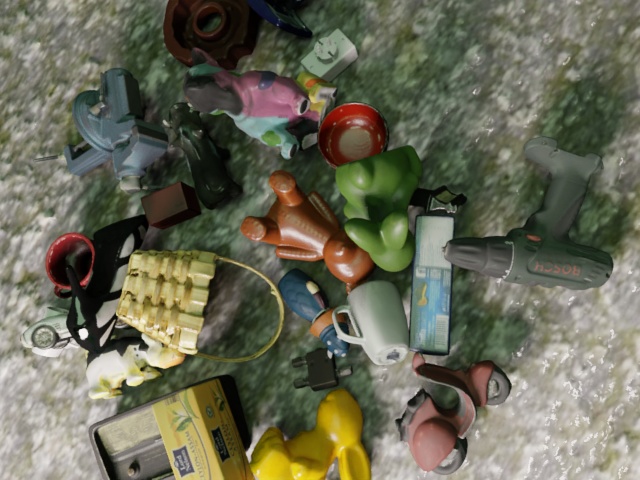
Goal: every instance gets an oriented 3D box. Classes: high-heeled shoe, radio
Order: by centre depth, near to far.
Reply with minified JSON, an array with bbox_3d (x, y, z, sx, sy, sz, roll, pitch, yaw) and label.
[{"bbox_3d":[-0.230,0.309,0.838,0.230,0.073,0.131,-23,77,8],"label":"radio"},{"bbox_3d":[-0.318,0.060,0.856,0.086,0.249,0.145,-5,114,18],"label":"high-heeled shoe"}]

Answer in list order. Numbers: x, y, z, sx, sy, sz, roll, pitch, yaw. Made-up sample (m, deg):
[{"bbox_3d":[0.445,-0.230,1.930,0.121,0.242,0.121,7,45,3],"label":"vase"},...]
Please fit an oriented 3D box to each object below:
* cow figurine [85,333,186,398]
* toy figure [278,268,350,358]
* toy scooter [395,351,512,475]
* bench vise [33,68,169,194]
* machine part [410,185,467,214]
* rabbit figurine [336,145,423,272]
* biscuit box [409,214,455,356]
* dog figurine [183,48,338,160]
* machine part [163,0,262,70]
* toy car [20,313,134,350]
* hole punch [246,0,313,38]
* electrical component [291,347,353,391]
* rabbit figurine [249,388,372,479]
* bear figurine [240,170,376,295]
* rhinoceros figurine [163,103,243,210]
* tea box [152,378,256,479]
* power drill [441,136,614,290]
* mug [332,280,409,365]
[{"bbox_3d":[-0.303,0.189,0.879,0.167,0.068,0.098,-25,71,7],"label":"cow figurine"},{"bbox_3d":[-0.002,0.110,0.823,0.058,0.064,0.154,-36,71,-17],"label":"toy figure"},{"bbox_3d":[0.164,0.228,0.748,0.135,0.075,0.184,32,97,-4],"label":"toy scooter"},{"bbox_3d":[-0.368,-0.165,0.926,0.241,0.129,0.223,-20,87,29],"label":"bench vise"},{"bbox_3d":[0.149,-0.067,0.821,0.139,0.084,0.039,14,117,23],"label":"machine part"},{"bbox_3d":[0.095,-0.035,0.742,0.121,0.159,0.170,-15,98,13],"label":"rabbit figurine"},{"bbox_3d":[0.166,0.067,0.796,0.059,0.062,0.202,3,82,12],"label":"biscuit box"},{"bbox_3d":[-0.104,-0.227,0.842,0.219,0.191,0.108,27,125,13],"label":"dog figurine"},{"bbox_3d":[-0.190,-0.381,0.948,0.179,0.056,0.179,-2,82,13],"label":"machine part"},{"bbox_3d":[-0.378,0.134,0.875,0.202,0.073,0.056,-15,82,-10],"label":"toy car"},{"bbox_3d":[-0.066,-0.396,0.890,0.116,0.142,0.092,25,112,25],"label":"hole punch"},{"bbox_3d":[0.003,0.195,0.822,0.094,0.021,0.063,-16,50,11],"label":"electrical component"},{"bbox_3d":[0.003,0.301,0.773,0.162,0.121,0.173,38,72,12],"label":"rabbit figurine"},{"bbox_3d":[0.000,-0.002,0.812,0.196,0.132,0.120,33,89,21],"label":"bear figurine"},{"bbox_3d":[-0.198,-0.139,0.881,0.073,0.112,0.190,-28,70,10],"label":"rhinoceros figurine"},{"bbox_3d":[-0.157,0.287,0.742,0.068,0.098,0.169,-24,80,7],"label":"tea box"},{"bbox_3d":[0.304,-0.036,0.756,0.232,0.086,0.207,17,77,0],"label":"power drill"},{"bbox_3d":[0.077,0.122,0.768,0.109,0.080,0.107,-1,44,-18],"label":"mug"}]
